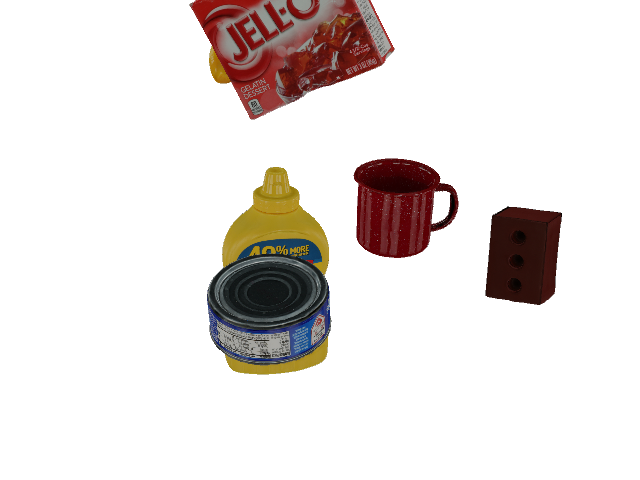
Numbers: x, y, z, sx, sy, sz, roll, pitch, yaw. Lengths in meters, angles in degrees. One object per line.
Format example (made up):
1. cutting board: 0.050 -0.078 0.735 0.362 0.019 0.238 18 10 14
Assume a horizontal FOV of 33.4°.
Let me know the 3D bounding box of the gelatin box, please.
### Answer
1. gelatin box: -0.016 -0.115 0.577 0.089 0.073 0.030 -19 19 28

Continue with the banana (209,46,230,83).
1. banana: -0.048 -0.180 0.980 0.070 0.037 0.197 41 32 20

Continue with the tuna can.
1. tuna can: -0.036 0.046 0.740 0.086 0.034 0.086 -2 35 1

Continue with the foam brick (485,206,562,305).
1. foam brick: 0.183 0.013 0.958 0.053 0.078 0.051 8 16 25

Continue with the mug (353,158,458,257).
1. mug: 0.093 -0.035 1.165 0.117 0.081 0.093 -4 29 -10

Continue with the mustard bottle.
1. mustard bottle: -0.040 0.026 0.966 0.096 0.192 0.058 -4 24 -11
